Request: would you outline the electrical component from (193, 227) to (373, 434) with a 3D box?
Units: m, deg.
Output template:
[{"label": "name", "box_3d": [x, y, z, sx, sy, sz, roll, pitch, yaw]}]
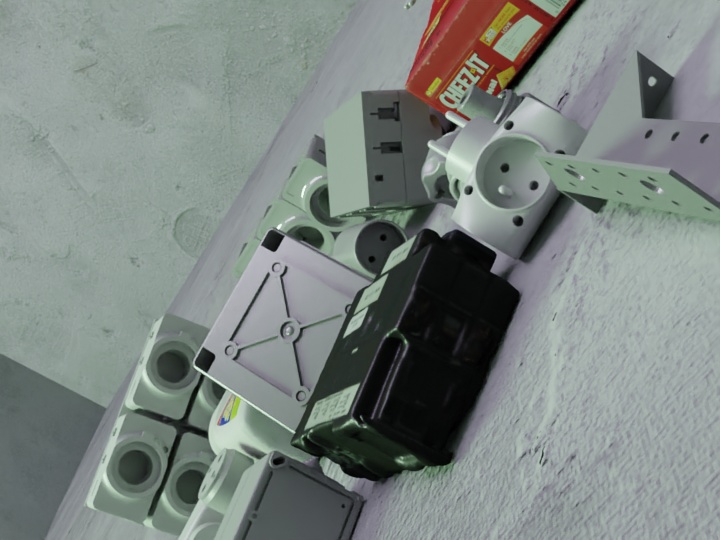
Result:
[{"label": "electrical component", "box_3d": [-0.034, 0.045, 0.694, 0.108, 0.109, 0.056, -60, -28, -2]}]

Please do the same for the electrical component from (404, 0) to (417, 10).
[{"label": "electrical component", "box_3d": [0.055, -0.229, 0.799, 0.079, 0.043, 0.077, -59, 10, 2]}]

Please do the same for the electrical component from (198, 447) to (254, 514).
[{"label": "electrical component", "box_3d": [-0.082, 0.158, 0.773, 0.045, 0.055, 0.045, -56, 12, 18]}]

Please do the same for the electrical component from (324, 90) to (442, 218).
[{"label": "electrical component", "box_3d": [0.017, -0.093, 0.892, 0.150, 0.062, 0.089, 178, 88, -77]}]

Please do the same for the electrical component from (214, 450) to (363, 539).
[{"label": "electrical component", "box_3d": [-0.046, 0.151, 0.612, 0.061, 0.062, 0.096, -44, 20, 56]}]

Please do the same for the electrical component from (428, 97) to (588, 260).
[{"label": "electrical component", "box_3d": [0.073, -0.059, 0.585, 0.077, 0.079, 0.044, -59, -21, 8]}]

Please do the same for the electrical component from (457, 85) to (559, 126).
[{"label": "electrical component", "box_3d": [0.087, -0.084, 0.624, 0.043, 0.062, 0.043, -57, 12, 18]}]

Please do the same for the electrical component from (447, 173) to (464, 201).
[{"label": "electrical component", "box_3d": [0.074, -0.056, 0.659, 0.043, 0.043, 0.062, -46, 19, 51]}]

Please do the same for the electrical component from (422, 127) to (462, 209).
[{"label": "electrical component", "box_3d": [0.067, -0.075, 0.736, 0.043, 0.043, 0.062, -50, 14, 42]}]

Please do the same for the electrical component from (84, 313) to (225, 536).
[{"label": "electrical component", "box_3d": [-0.169, 0.146, 0.999, 0.060, 0.105, 0.186, -28, 42, 67]}]

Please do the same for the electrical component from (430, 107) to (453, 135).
[{"label": "electrical component", "box_3d": [0.073, -0.159, 0.924, 0.081, 0.043, 0.043, -62, 11, -10]}]

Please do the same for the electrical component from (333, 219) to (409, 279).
[{"label": "electrical component", "box_3d": [0.000, 0.000, 0.840, 0.079, 0.044, 0.077, -62, 11, -7]}]

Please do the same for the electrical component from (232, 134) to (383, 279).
[{"label": "electrical component", "box_3d": [-0.047, -0.038, 1.028, 0.150, 0.089, 0.061, -54, 13, 28]}]

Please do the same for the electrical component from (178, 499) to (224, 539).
[{"label": "electrical component", "box_3d": [-0.112, 0.208, 0.810, 0.077, 0.043, 0.079, -63, 11, -14]}]
